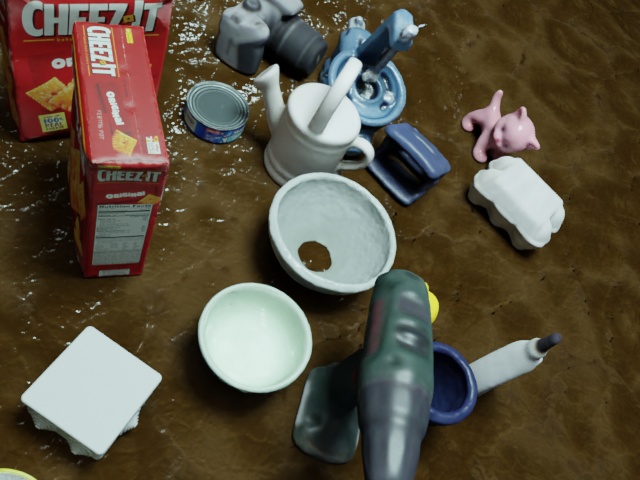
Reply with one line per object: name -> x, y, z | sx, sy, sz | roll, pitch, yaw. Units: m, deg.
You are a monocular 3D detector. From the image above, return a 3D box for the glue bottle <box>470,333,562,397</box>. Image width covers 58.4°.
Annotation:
glue bottle -> 0.220, 0.143, 0.666 | 0.078, 0.173, 0.037 | -12, 66, -30

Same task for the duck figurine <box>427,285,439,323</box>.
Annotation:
duck figurine -> 0.111, 0.098, 0.699 | 0.078, 0.086, 0.104 | 20, 54, -12

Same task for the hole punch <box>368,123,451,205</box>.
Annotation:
hole punch -> 0.137, -0.126, 0.845 | 0.108, 0.091, 0.101 | 46, 53, 8

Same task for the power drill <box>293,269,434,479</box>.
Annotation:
power drill -> 0.046, 0.150, 0.561 | 0.076, 0.208, 0.229 | 22, 54, -10

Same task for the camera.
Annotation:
camera -> -0.062, -0.311, 0.862 | 0.137, 0.100, 0.143 | 37, 53, 1

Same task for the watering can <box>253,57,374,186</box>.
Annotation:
watering can -> -0.006, -0.155, 0.733 | 0.173, 0.194, 0.101 | 14, 56, -16

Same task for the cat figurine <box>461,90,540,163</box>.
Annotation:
cat figurine -> 0.303, -0.186, 0.940 | 0.067, 0.117, 0.127 | -1, 61, -24

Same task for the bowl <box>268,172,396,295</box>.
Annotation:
bowl -> 0.007, 0.003, 0.717 | 0.168, 0.074, 0.167 | 12, 57, -18

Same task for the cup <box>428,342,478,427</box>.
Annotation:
cup -> 0.103, 0.168, 0.647 | 0.118, 0.095, 0.092 | 23, 54, -10

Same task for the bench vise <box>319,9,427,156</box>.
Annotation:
bench vise -> 0.060, -0.257, 0.810 | 0.122, 0.219, 0.207 | -10, 65, -29

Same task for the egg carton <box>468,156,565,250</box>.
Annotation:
egg carton -> 0.308, -0.059, 0.894 | 0.150, 0.069, 0.107 | 47, 54, 8
